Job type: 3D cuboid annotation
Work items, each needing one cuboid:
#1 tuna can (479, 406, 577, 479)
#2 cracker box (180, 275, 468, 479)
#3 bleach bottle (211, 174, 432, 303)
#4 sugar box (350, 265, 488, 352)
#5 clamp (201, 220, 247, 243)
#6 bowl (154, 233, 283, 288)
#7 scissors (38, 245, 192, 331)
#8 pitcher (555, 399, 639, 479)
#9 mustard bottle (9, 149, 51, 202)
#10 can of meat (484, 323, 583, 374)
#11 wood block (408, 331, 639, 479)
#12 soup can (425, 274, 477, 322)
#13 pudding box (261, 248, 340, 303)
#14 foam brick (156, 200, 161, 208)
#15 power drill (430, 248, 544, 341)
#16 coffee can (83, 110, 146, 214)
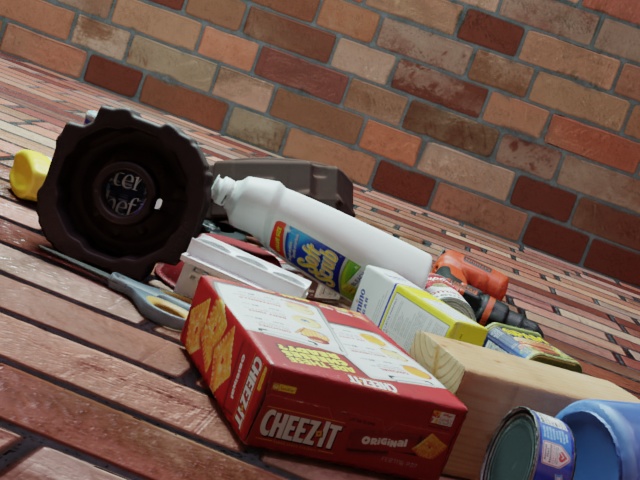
[{"bbox_3d":[0.148,0.166,0.768,0.033,0.086,0.086,20,8,-11],"label":"tuna can"},{"bbox_3d":[-0.007,0.106,0.849,0.164,0.072,0.214,15,10,-23],"label":"cracker box"},{"bbox_3d":[-0.008,0.001,1.171,0.250,0.068,0.103,27,-36,-10],"label":"bleach bottle"},{"bbox_3d":[0.088,0.096,1.059,0.048,0.093,0.176,16,9,-28],"label":"sugar box"},{"bbox_3d":[-0.139,0.002,1.344,0.120,0.039,0.171,33,20,32],"label":"clamp"},{"bbox_3d":[-0.096,0.034,1.169,0.162,0.055,0.162,19,8,-3],"label":"bowl"},{"bbox_3d":[-0.187,0.046,1.006,0.202,0.016,0.096,20,8,2],"label":"scissors"},{"bbox_3d":[0.294,0.198,0.815,0.242,0.145,0.149,12,-1,-26],"label":"pitcher"},{"bbox_3d":[-0.284,-0.061,1.335,0.191,0.058,0.096,14,8,-34],"label":"mustard bottle"},{"bbox_3d":[0.244,0.144,1.247,0.101,0.057,0.084,16,11,-33],"label":"can of meat"},{"bbox_3d":[0.171,0.153,0.893,0.205,0.091,0.090,17,9,-24],"label":"wood block"},{"bbox_3d":[0.132,0.083,1.193,0.068,0.068,0.102,19,10,-9],"label":"soup can"},{"bbox_3d":[-0.037,0.041,1.315,0.113,0.039,0.090,12,11,-44],"label":"pudding box"},{"bbox_3d":[-0.170,-0.019,1.247,0.051,0.053,0.078,9,31,2],"label":"foam brick"},{"bbox_3d":[0.205,0.076,1.394,0.184,0.057,0.187,26,13,6],"label":"power drill"},{"bbox_3d":[-0.226,-0.059,1.164,0.103,0.140,0.103,19,8,-3],"label":"coffee can"}]
